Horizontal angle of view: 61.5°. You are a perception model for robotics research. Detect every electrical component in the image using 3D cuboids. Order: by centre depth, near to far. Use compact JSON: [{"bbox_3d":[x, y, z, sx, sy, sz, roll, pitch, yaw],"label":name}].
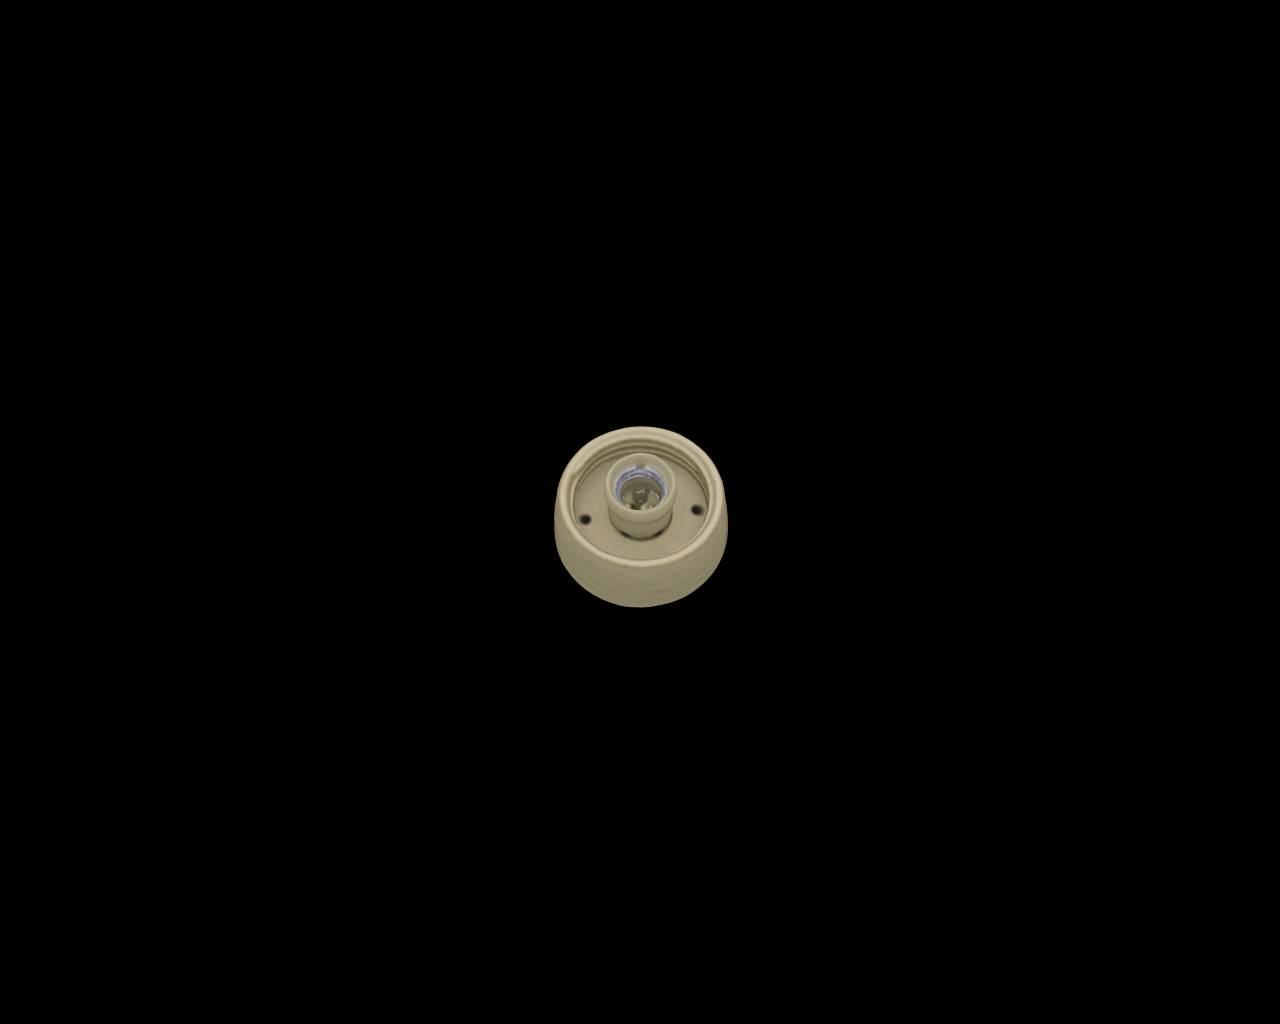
[{"bbox_3d":[0.001,-0.003,0.650,0.108,0.108,0.060,0,-30,0],"label":"electrical component"}]
